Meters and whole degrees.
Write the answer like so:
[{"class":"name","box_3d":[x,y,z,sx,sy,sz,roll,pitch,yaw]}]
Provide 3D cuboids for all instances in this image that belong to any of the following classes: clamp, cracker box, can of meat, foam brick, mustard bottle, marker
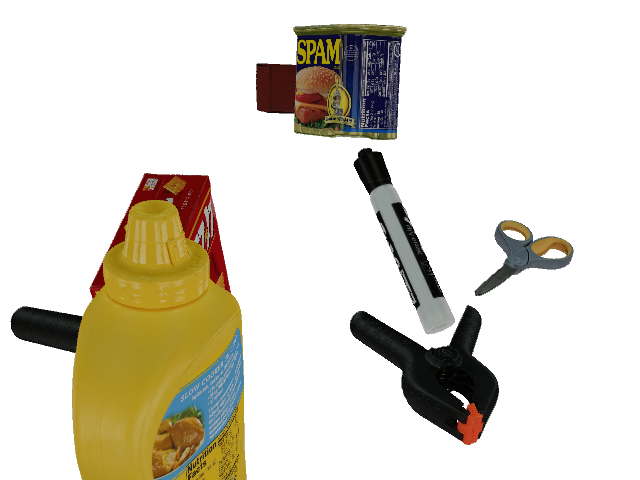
[{"class":"clamp","box_3d":[-0.121,0.071,0.769,0.164,0.036,0.210,-10,15,-26]},{"class":"cracker box","box_3d":[-0.130,0.071,0.967,0.072,0.214,0.164,1,39,10]},{"class":"can of meat","box_3d":[0.019,-0.122,0.823,0.057,0.084,0.102,-3,10,-29]},{"class":"foam brick","box_3d":[-0.026,-0.163,1.152,0.078,0.051,0.053,-1,12,-19]},{"class":"mustard bottle","box_3d":[-0.065,0.074,0.444,0.058,0.192,0.096,12,28,20]},{"class":"clamp","box_3d":[0.109,0.104,0.900,0.120,0.039,0.172,-12,35,-18]},{"class":"marker","box_3d":[0.048,-0.002,0.635,0.020,0.121,0.020,-19,-20,-7]}]

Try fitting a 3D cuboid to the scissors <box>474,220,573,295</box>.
[{"class":"scissors","box_3d":[0.194,0.015,1.131,0.201,0.016,0.096,-12,38,-43]}]
